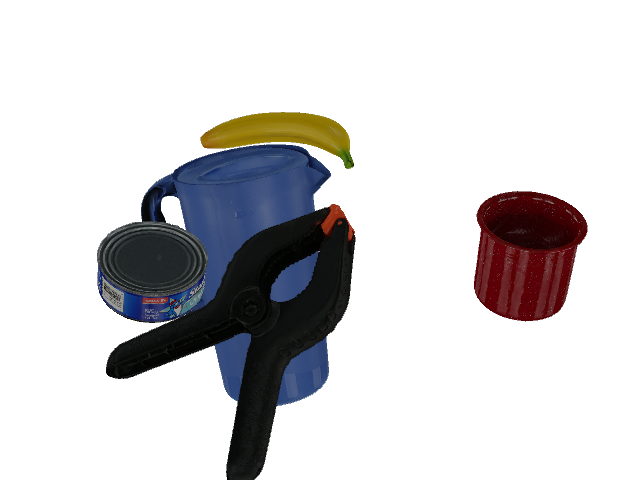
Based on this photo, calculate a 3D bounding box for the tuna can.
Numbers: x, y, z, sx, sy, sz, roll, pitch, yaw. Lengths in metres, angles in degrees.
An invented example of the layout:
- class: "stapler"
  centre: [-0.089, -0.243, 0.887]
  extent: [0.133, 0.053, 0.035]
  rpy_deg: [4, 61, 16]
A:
- class: "tuna can"
  centre: [-0.133, 0.025, 0.840]
  extent: [0.086, 0.034, 0.086]
  rpy_deg: [6, 40, -5]

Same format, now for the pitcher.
- class: "pitcher"
  centre: [-0.070, 0.035, 1.046]
  extent: [0.144, 0.243, 0.149]
  rpy_deg: [-21, 22, -33]

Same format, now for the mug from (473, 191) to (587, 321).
- class: "mug"
  centre: [0.178, 0.009, 0.935]
  extent: [0.093, 0.081, 0.117]
  rpy_deg: [2, 35, 0]

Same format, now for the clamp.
- class: "clamp"
  centre: [-0.033, 0.057, 0.629]
  extent: [0.120, 0.171, 0.039]
  rpy_deg: [46, -3, 21]

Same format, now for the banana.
- class: "banana"
  centre: [-0.046, -0.129, 1.292]
  extent: [0.198, 0.037, 0.069]
  rpy_deg: [8, 39, 18]
